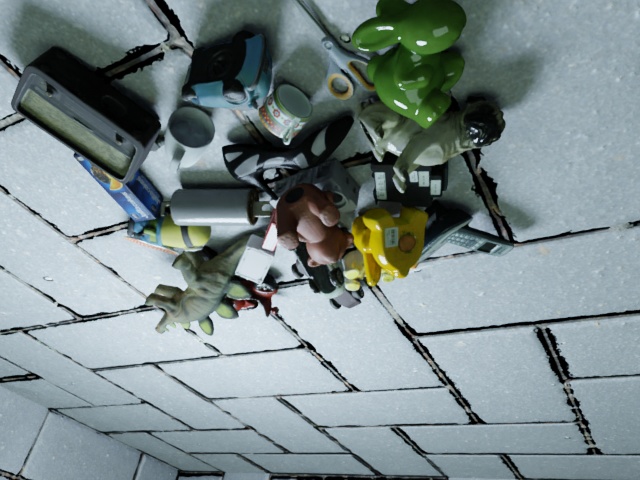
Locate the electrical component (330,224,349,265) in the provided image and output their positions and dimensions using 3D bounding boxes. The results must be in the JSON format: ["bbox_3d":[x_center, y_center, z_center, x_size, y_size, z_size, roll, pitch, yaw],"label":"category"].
[{"bbox_3d":[0.019,0.001,1.120,0.078,0.102,0.045,42,131,-3],"label":"electrical component"}]

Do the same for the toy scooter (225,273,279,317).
[{"bbox_3d":[-0.176,0.150,1.377,0.184,0.075,0.135,-10,133,21],"label":"toy scooter"}]

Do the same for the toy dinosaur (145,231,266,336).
[{"bbox_3d":[-0.261,0.102,1.276,0.198,0.105,0.471,38,120,-11],"label":"toy dinosaur"}]

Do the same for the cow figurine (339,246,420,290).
[{"bbox_3d":[0.126,0.041,1.158,0.167,0.098,0.068,-14,135,1],"label":"cow figurine"}]

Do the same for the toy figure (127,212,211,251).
[{"bbox_3d":[-0.330,-0.025,1.183,0.180,0.082,0.089,13,147,3],"label":"toy figure"}]

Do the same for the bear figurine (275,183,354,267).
[{"bbox_3d":[-0.003,-0.006,0.980,0.120,0.132,0.195,-28,130,4],"label":"bear figurine"}]

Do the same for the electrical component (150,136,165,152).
[{"bbox_3d":[-0.329,-0.192,1.009,0.094,0.021,0.063,-10,139,25],"label":"electrical component"}]

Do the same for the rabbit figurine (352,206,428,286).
[{"bbox_3d":[0.125,0.002,1.050,0.173,0.122,0.162,23,127,59],"label":"rabbit figurine"}]

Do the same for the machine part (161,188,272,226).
[{"bbox_3d":[-0.214,-0.068,1.100,0.243,0.079,0.079,1,142,14],"label":"machine part"}]

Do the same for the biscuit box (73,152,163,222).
[{"bbox_3d":[-0.401,-0.123,1.088,0.063,0.059,0.202,-6,140,22],"label":"biscuit box"}]

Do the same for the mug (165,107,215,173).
[{"bbox_3d":[-0.241,-0.165,0.960,0.081,0.109,0.107,19,156,-16],"label":"mug"}]

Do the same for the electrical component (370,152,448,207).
[{"bbox_3d":[0.160,-0.114,0.958,0.134,0.058,0.114,3,145,11],"label":"electrical component"}]

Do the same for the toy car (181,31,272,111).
[{"bbox_3d":[-0.131,-0.243,0.829,0.162,0.109,0.102,-3,160,33],"label":"toy car"}]

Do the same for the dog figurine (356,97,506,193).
[{"bbox_3d":[0.172,-0.189,0.850,0.190,0.121,0.172,-33,90,1],"label":"dog figurine"}]

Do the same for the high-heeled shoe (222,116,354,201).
[{"bbox_3d":[-0.064,-0.175,0.949,0.249,0.086,0.145,-40,92,27],"label":"high-heeled shoe"}]

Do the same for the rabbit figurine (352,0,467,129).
[{"bbox_3d":[0.133,-0.264,0.722,0.159,0.121,0.170,33,158,6],"label":"rabbit figurine"}]

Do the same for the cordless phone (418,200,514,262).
[{"bbox_3d":[0.277,0.008,1.073,0.184,0.089,0.146,18,143,-16],"label":"cordless phone"}]

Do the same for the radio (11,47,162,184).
[{"bbox_3d":[-0.401,-0.213,0.934,0.229,0.073,0.131,35,137,-18],"label":"radio"}]

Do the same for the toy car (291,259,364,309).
[{"bbox_3d":[0.022,0.095,1.274,0.089,0.053,0.202,-32,123,30],"label":"toy car"}]

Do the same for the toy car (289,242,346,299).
[{"bbox_3d":[-0.012,0.040,1.169,0.073,0.056,0.201,-22,107,25],"label":"toy car"}]
